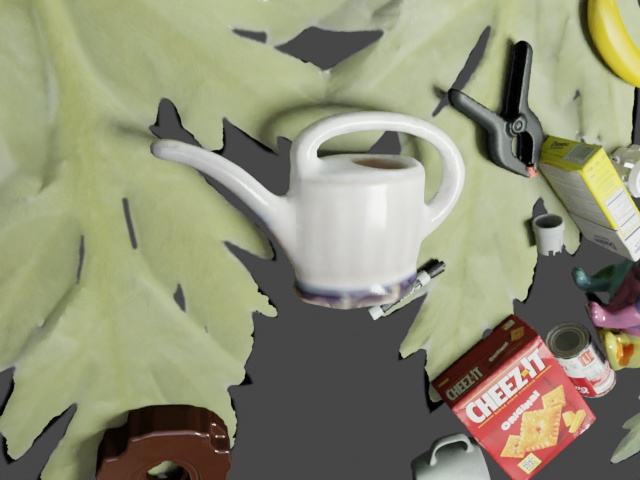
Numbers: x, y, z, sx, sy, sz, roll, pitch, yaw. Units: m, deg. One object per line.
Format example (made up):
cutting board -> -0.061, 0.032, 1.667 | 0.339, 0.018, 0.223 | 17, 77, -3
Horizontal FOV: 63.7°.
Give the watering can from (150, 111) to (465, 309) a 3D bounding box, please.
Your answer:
watering can -> 0.002, -0.029, 0.574 | 0.348, 0.105, 0.221 | -6, 110, -15
